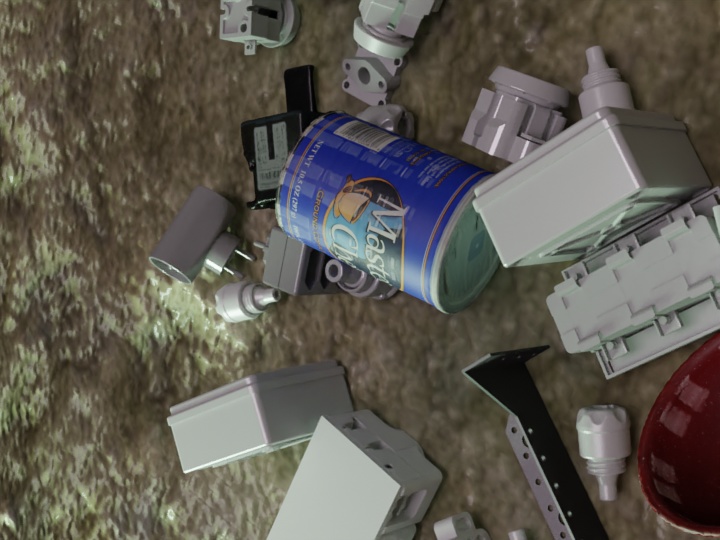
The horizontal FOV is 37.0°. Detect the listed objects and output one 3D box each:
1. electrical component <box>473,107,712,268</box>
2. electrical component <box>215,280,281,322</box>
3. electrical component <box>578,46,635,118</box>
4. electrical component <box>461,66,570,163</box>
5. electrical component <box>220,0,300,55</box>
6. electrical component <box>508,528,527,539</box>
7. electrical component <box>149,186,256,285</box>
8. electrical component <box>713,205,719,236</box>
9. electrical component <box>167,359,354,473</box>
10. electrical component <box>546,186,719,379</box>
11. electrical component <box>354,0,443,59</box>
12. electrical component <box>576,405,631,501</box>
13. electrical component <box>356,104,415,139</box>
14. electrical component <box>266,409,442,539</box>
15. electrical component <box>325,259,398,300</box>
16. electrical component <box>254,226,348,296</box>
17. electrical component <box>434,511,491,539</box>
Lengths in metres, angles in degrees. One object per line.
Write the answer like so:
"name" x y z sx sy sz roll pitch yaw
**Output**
"electrical component" 0.146 -0.050 0.676 0.109 0.109 0.056 -32 73 36
"electrical component" -0.094 0.025 0.928 0.061 0.035 0.035 -11 84 37
"electrical component" 0.161 -0.117 0.709 0.035 0.035 0.061 -18 78 39
"electrical component" 0.109 -0.104 0.736 0.078 0.058 0.057 41 114 59
"electrical component" -0.084 -0.212 0.898 0.048 0.055 0.066 5 94 40
"electrical component" 0.119 0.212 0.753 0.035 0.035 0.061 -29 70 37
"electrical component" -0.131 -0.021 0.942 0.079 0.043 0.077 31 74 -1
"electrical component" 0.242 -0.022 0.607 0.050 0.089 0.055 -18 80 39
"electrical component" -0.079 0.118 0.869 0.109 0.109 0.056 -24 78 38
"electrical component" 0.184 0.010 0.673 0.121 0.063 0.078 -32 70 36
"electrical component" 0.024 -0.194 0.810 0.048 0.066 0.055 -102 31 -55
"electrical component" 0.163 0.122 0.714 0.035 0.035 0.061 -4 91 40
"electrical component" 0.011 -0.111 0.836 0.061 0.035 0.035 5 94 42
"electrical component" -0.008 0.196 0.841 0.089 0.062 0.150 37 114 33
"electrical component" 0.000 0.000 0.829 0.048 0.062 0.048 1 92 40
"electrical component" -0.053 -0.013 0.871 0.077 0.066 0.047 20 104 38
"electrical component" 0.065 0.223 0.784 0.057 0.058 0.078 -30 73 34
